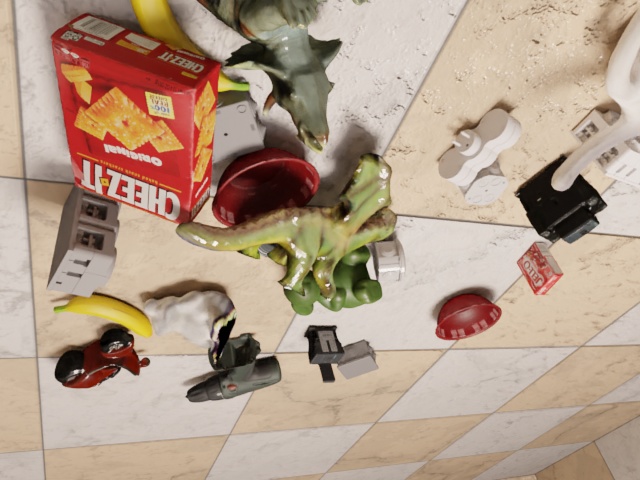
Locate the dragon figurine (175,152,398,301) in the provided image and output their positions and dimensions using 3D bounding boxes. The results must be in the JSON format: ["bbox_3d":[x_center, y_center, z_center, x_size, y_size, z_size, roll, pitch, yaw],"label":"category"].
[{"bbox_3d":[0.002,-0.038,0.764,0.241,0.124,0.407,-49,150,9],"label":"dragon figurine"}]

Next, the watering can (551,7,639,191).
[{"bbox_3d":[0.460,-0.204,0.715,0.223,0.105,0.344,17,106,-34],"label":"watering can"}]

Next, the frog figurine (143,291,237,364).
[{"bbox_3d":[-0.244,0.142,0.971,0.160,0.125,0.134,22,150,11],"label":"frog figurine"}]
